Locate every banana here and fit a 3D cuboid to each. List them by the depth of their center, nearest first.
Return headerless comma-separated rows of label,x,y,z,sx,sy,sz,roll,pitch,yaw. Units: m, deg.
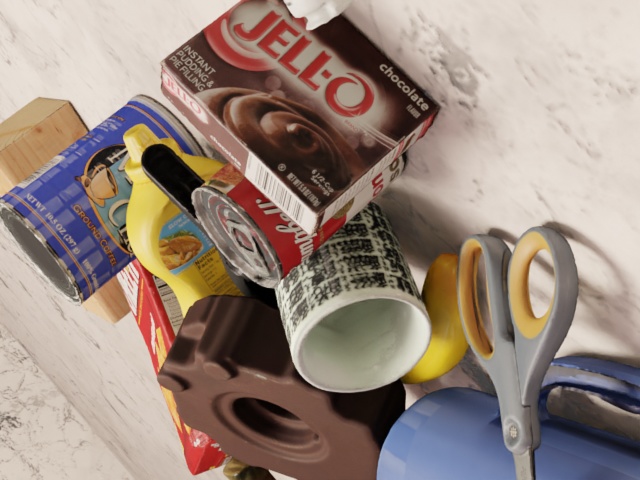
banana,0.062,0.059,0.689,0.069,0.037,0.198,48,159,-1

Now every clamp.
clamp,-0.054,0.001,0.725,0.120,0.039,0.171,29,153,43

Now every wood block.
wood block,-0.241,-0.029,1.052,0.091,0.090,0.206,16,142,56

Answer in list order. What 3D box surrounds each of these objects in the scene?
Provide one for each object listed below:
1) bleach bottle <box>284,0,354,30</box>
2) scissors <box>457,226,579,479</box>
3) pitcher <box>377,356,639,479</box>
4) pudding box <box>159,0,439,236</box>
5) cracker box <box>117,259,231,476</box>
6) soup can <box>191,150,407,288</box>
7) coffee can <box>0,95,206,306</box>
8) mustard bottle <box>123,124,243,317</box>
bleach bottle,-0.059,-0.202,0.451,0.250,0.068,0.103,54,158,-20
scissors,0.108,0.081,0.524,0.096,0.016,0.202,-49,46,52
pitcher,0.137,0.152,0.604,0.145,0.149,0.243,41,168,-28
pudding box,-0.012,-0.071,0.539,0.113,0.090,0.039,45,160,7
cracker box,-0.116,0.088,0.944,0.214,0.072,0.164,66,162,15
soup can,-0.010,-0.031,0.585,0.068,0.102,0.068,40,157,21
coffee can,-0.166,-0.032,0.833,0.103,0.140,0.103,40,157,21
mustard bottle,-0.088,-0.003,0.791,0.058,0.096,0.191,17,143,55
